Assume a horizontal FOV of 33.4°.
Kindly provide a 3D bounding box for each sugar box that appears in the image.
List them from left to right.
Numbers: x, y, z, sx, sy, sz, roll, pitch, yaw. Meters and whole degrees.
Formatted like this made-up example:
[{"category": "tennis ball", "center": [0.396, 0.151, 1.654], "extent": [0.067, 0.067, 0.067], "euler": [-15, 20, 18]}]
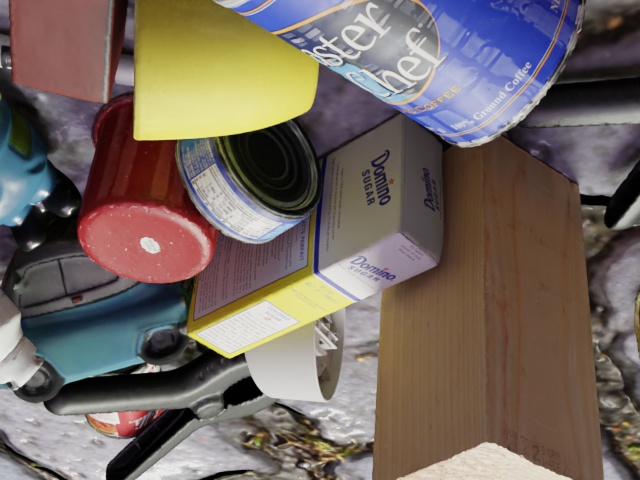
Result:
[{"category": "sugar box", "center": [-0.004, 0.001, 0.658], "extent": [0.177, 0.093, 0.048], "euler": [-24, 135, 34]}]

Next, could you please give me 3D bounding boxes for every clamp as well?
[{"category": "clamp", "center": [-0.092, 0.123, 0.814], "extent": [0.209, 0.036, 0.164], "euler": [-18, 147, -12]}, {"category": "clamp", "center": [0.204, -0.065, 0.587], "extent": [0.172, 0.039, 0.120], "euler": [-17, 139, 27]}]

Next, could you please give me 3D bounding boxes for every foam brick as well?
[{"category": "foam brick", "center": [-0.128, -0.119, 0.549], "extent": [0.051, 0.053, 0.078], "euler": [10, 142, -7]}]

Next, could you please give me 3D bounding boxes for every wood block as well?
[{"category": "wood block", "center": [0.095, 0.051, 0.616], "extent": [0.090, 0.206, 0.091], "euler": [28, 138, -27]}]

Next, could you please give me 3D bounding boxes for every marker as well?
[{"category": "marker", "center": [-0.133, -0.100, 0.602], "extent": [0.121, 0.020, 0.020], "euler": [8, 143, -3]}]

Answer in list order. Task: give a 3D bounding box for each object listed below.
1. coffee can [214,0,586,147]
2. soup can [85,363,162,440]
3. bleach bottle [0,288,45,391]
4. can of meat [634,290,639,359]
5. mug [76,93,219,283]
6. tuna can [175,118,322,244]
[{"category": "coffee can", "center": [0.034, -0.119, 0.485], "extent": [0.140, 0.102, 0.103], "euler": [27, 138, -27]}, {"category": "soup can", "center": [-0.158, 0.103, 0.835], "extent": [0.068, 0.068, 0.102], "euler": [5, 143, 1]}, {"category": "bleach bottle", "center": [-0.260, -0.004, 0.620], "extent": [0.250, 0.068, 0.103], "euler": [47, 174, -16]}, {"category": "can of meat", "center": [0.264, 0.044, 0.709], "extent": [0.084, 0.057, 0.102], "euler": [1, 144, 2]}, {"category": "mug", "center": [-0.107, -0.024, 0.648], "extent": [0.117, 0.081, 0.093], "euler": [-26, 133, 35]}, {"category": "tuna can", "center": [-0.039, -0.043, 0.610], "extent": [0.086, 0.086, 0.034], "euler": [33, 133, -32]}]
